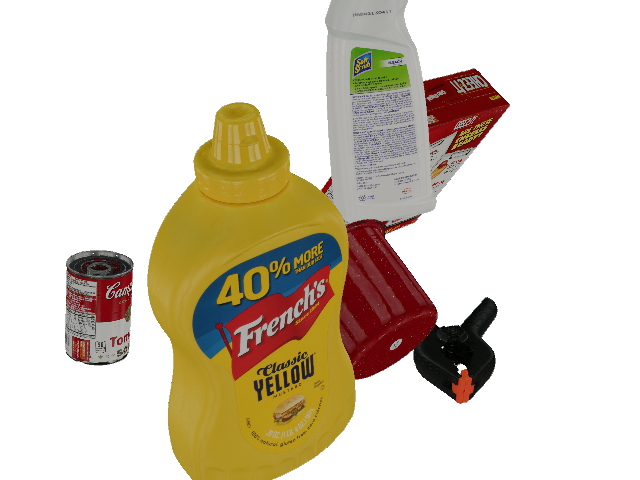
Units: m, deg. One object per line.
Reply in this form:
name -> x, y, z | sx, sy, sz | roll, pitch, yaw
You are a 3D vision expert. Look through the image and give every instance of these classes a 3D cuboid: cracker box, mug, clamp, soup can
cracker box -> 0.094, -0.090, 1.220 | 0.163, 0.072, 0.214 | -22, -25, -45
mug -> 0.020, 0.052, 0.765 | 0.117, 0.081, 0.093 | -37, -23, 2
clamp -> 0.138, 0.101, 1.064 | 0.120, 0.039, 0.171 | -8, 30, -9
soup can -> -0.230, 0.070, 1.106 | 0.068, 0.102, 0.068 | 5, 21, -2

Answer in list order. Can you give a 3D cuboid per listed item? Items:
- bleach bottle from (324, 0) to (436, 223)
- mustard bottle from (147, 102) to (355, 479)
bleach bottle -> 0.056, -0.142, 0.987 | 0.102, 0.251, 0.068 | -10, 30, -13
mustard bottle -> -0.031, 0.025, 0.495 | 0.096, 0.192, 0.058 | -22, 39, -25
